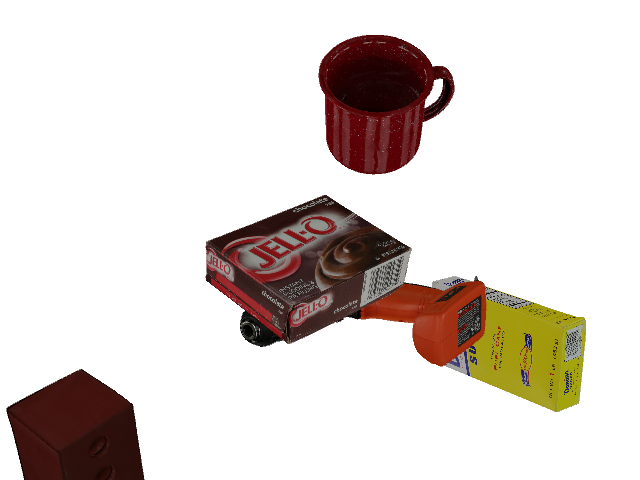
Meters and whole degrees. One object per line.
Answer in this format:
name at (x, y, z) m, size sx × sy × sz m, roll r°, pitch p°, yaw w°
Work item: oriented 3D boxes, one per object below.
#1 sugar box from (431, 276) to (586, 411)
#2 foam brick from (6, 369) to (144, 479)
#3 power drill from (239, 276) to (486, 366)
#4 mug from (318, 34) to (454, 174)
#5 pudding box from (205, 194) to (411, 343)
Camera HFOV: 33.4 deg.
sugar box at (0.189, 0.104, 1.110) m, size 0.048 × 0.093 × 0.177 m, roll -12°, pitch 20°, yaw -42°
foam brick at (-0.138, 0.124, 0.612) m, size 0.051 × 0.078 × 0.052 m, roll 25°, pitch 41°, yaw 38°
power drill at (0.043, 0.065, 0.977) m, size 0.188 × 0.057 × 0.184 m, roll 10°, pitch 22°, yaw 32°
mug at (0.056, -0.113, 0.889) m, size 0.117 × 0.093 × 0.081 m, roll -18°, pitch -35°, yaw -12°
pudding box at (-0.009, 0.017, 0.731) m, size 0.113 × 0.039 × 0.090 m, roll -21°, pitch 42°, yaw -38°
